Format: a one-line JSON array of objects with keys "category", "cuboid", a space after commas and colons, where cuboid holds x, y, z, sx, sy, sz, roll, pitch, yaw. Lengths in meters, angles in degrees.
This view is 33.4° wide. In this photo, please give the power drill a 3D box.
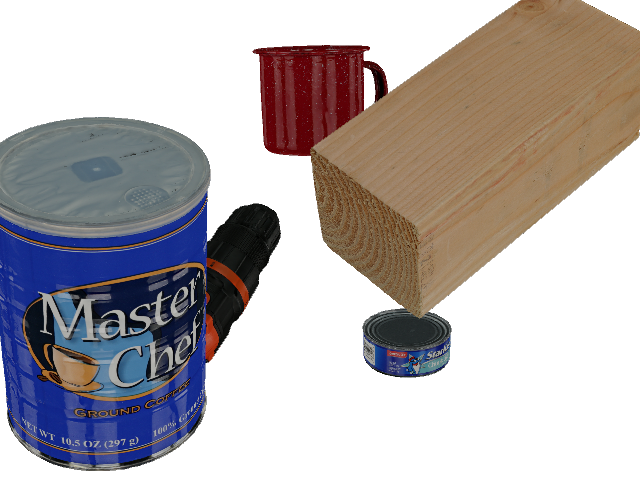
[{"category": "power drill", "cuboid": [-0.139, 0.017, 0.736, 0.188, 0.057, 0.184, 21, 50, 15]}]

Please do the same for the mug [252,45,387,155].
[{"category": "mug", "cuboid": [0.004, -0.114, 0.858, 0.117, 0.081, 0.093, -10, 15, -33]}]

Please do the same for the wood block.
[{"category": "wood block", "cuboid": [0.102, -0.060, 0.664, 0.205, 0.090, 0.091, -37, 55, -22]}]

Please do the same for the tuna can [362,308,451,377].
[{"category": "tuna can", "cuboid": [0.084, 0.099, 1.036, 0.086, 0.034, 0.086, -1, 22, 0]}]

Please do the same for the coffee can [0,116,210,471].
[{"category": "coffee can", "cuboid": [-0.106, 0.025, 0.518, 0.103, 0.140, 0.103, 3, 32, -2]}]
